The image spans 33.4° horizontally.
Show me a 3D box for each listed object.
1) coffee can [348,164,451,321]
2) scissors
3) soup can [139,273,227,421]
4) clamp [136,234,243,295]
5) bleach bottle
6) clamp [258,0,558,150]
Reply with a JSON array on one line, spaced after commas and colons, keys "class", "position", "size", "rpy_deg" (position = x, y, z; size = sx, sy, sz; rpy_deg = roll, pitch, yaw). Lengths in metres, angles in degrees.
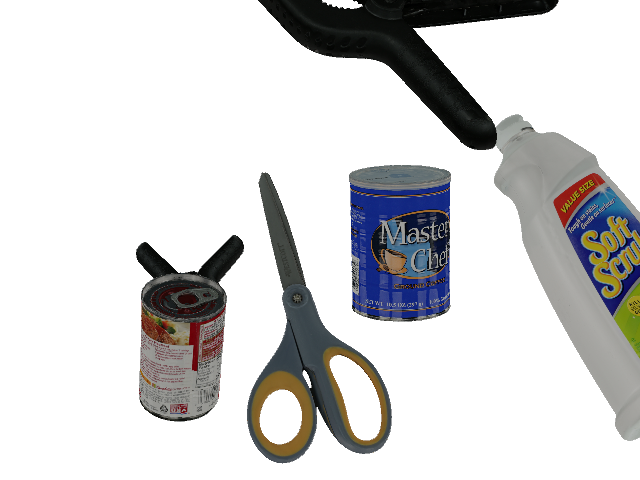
[{"class": "coffee can", "position": [0.081, 0.001, 1.087], "size": [0.103, 0.140, 0.103], "rpy_deg": [-2, 14, 0]}, {"class": "scissors", "position": [-0.028, 0.054, 0.676], "size": [0.096, 0.202, 0.016], "rpy_deg": [-28, -24, -9]}, {"class": "soup can", "position": [-0.113, 0.087, 0.867], "size": [0.068, 0.102, 0.068], "rpy_deg": [5, 29, -3]}, {"class": "clamp", "position": [-0.132, 0.048, 1.154], "size": [0.120, 0.039, 0.171], "rpy_deg": [-15, 40, -5]}, {"class": "bleach bottle", "position": [0.194, 0.012, 0.773], "size": [0.102, 0.251, 0.068], "rpy_deg": [-21, -27, -18]}, {"class": "clamp", "position": [0.046, -0.141, 0.712], "size": [0.210, 0.164, 0.036], "rpy_deg": [16, -39, 6]}]
